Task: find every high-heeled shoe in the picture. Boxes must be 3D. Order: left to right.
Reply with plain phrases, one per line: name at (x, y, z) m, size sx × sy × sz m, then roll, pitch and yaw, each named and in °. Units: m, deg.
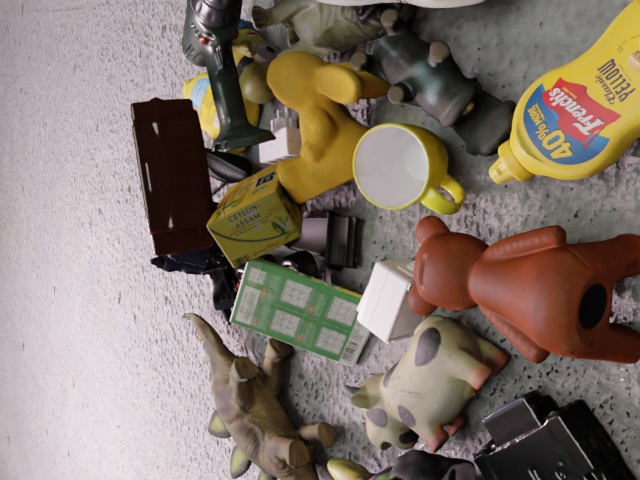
high-heeled shoe at (-0.195, -0.084, 0.904) m, size 0.249 × 0.086 × 0.145 m, roll 31°, pitch 110°, yaw 51°

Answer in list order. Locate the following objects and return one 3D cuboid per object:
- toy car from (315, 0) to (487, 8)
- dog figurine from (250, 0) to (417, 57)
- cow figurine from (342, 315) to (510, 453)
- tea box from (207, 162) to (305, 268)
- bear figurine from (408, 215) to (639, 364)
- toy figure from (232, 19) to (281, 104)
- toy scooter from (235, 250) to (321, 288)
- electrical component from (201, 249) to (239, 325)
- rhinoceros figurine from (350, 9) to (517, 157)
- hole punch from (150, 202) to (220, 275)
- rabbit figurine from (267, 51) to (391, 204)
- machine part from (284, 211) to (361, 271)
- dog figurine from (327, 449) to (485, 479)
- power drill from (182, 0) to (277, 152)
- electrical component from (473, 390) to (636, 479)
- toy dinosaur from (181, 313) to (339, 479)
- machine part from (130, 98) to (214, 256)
toy car at (0.074, -0.268, 0.525) m, size 0.202 × 0.056 × 0.073 m, roll 12°, pitch 123°, yaw 23°
dog figurine at (0.028, -0.300, 0.671) m, size 0.191 × 0.121 × 0.172 m, roll -7°, pitch 64°, yaw 20°
cow figurine at (0.106, 0.165, 0.602) m, size 0.127 × 0.085 × 0.194 m, roll 43°, pitch 124°, yaw 30°
tea box at (-0.077, -0.040, 0.705) m, size 0.098 × 0.170 × 0.068 m, roll -27°, pitch 108°, yaw 8°
bear figurine at (0.182, 0.041, 0.508) m, size 0.196 × 0.132 × 0.120 m, roll 14°, pitch 101°, yaw 61°
toy figure at (-0.116, -0.280, 0.816) m, size 0.180 × 0.082 × 0.089 m, roll 45°, pitch 137°, yaw 29°
toy scooter at (-0.050, 0.087, 0.770) m, size 0.184 × 0.075 × 0.135 m, roll -8°, pitch 105°, yaw 53°
electrical component at (-0.146, 0.078, 0.855) m, size 0.075 × 0.048 × 0.119 m, roll -93°, pitch -12°, yaw -67°
rhinoceros figurine at (0.116, -0.155, 0.550) m, size 0.073 × 0.112 × 0.190 m, roll -51°, pitch 59°, yaw 16°
hole punch at (-0.205, -0.007, 0.893) m, size 0.092 × 0.142 × 0.116 m, roll -45°, pitch 49°, yaw 34°
rabbit figurine at (0.001, -0.150, 0.641) m, size 0.162 × 0.122 × 0.173 m, roll -26°, pitch 93°, yaw 42°
machine part at (-0.002, -0.002, 0.740) m, size 0.139 × 0.039 × 0.084 m, roll 11°, pitch 105°, yaw 44°
dog figurine at (0.069, 0.289, 0.586) m, size 0.219 × 0.191 × 0.108 m, roll -12°, pitch 54°, yaw 40°
power drill at (-0.121, -0.217, 0.683) m, size 0.232 × 0.086 × 0.207 m, roll 14°, pitch 125°, yaw 67°
electrical component at (0.217, 0.214, 0.506) m, size 0.115 × 0.058 × 0.134 m, roll -49°, pitch 59°, yaw 34°
toy dinosaur at (-0.109, 0.249, 0.823) m, size 0.472 × 0.105 × 0.198 m, roll 55°, pitch 131°, yaw 35°
machine part at (-0.199, -0.084, 0.742) m, size 0.201 × 0.087 × 0.200 m, roll -173°, pitch 74°, yaw -74°
